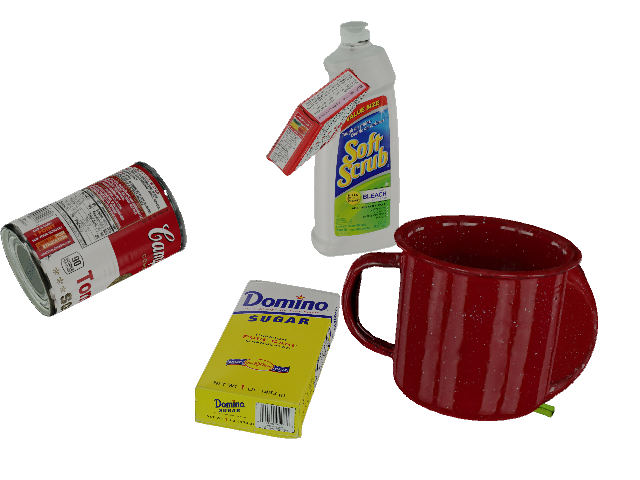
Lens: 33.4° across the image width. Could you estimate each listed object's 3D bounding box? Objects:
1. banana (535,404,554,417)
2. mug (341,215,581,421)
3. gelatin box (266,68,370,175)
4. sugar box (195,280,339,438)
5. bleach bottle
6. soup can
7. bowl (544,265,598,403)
[{"bbox_3d":[0.191,0.134,1.170,0.069,0.037,0.198,11,27,-15],"label":"banana"},{"bbox_3d":[0.068,0.038,0.545,0.117,0.081,0.093,6,18,6],"label":"mug"},{"bbox_3d":[-0.003,-0.108,0.961,0.089,0.030,0.073,-44,-6,-44],"label":"gelatin box"},{"bbox_3d":[-0.044,0.101,0.961,0.093,0.048,0.176,9,33,8],"label":"sugar box"},{"bbox_3d":[0.034,-0.111,1.168,0.102,0.251,0.068,-8,25,-10],"label":"bleach bottle"},{"bbox_3d":[-0.149,-0.002,0.705,0.102,0.068,0.069,-29,14,-27],"label":"soup can"},{"bbox_3d":[0.177,0.073,0.898,0.161,0.162,0.055,0,5,-21],"label":"bowl"}]
